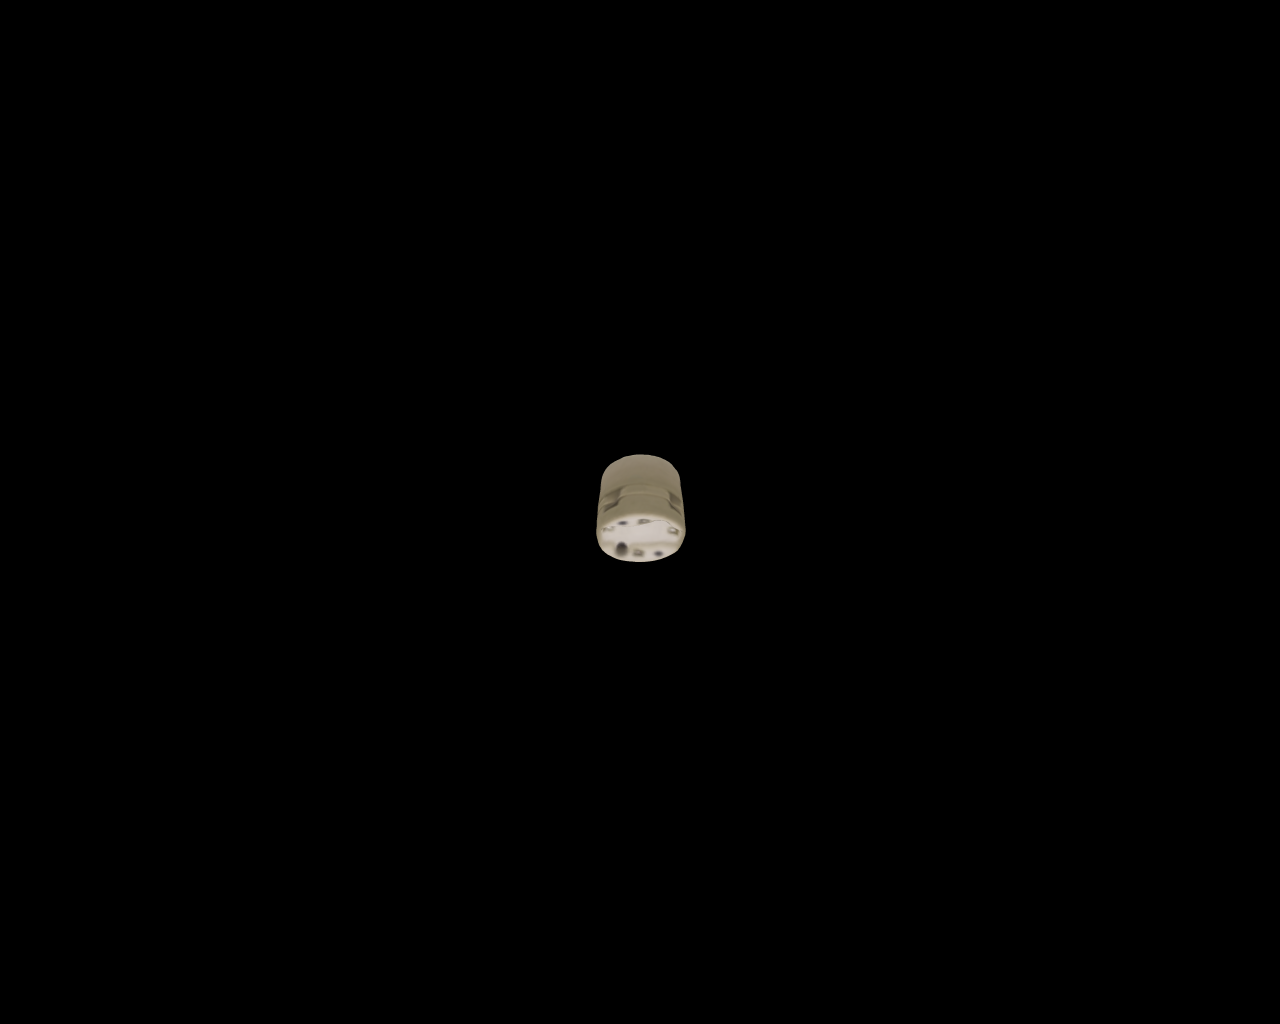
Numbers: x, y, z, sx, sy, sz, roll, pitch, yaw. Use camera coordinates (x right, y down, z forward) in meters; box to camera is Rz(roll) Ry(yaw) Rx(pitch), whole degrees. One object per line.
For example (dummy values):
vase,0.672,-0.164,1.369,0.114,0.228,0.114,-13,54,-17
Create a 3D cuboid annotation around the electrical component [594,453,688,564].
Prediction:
electrical component,0.001,-0.003,0.650,0.055,0.047,0.055,0,-35,0
